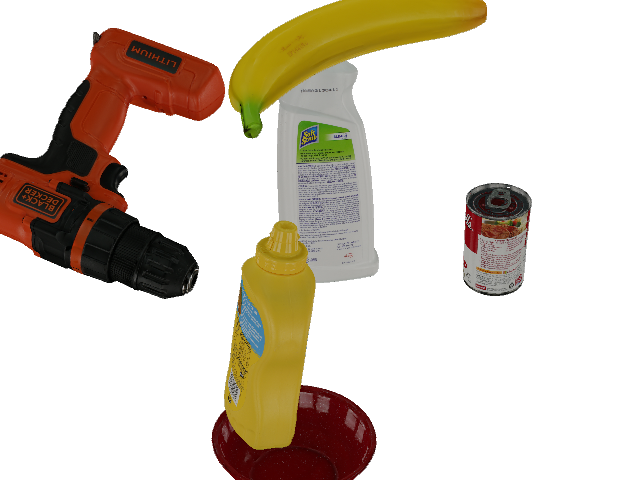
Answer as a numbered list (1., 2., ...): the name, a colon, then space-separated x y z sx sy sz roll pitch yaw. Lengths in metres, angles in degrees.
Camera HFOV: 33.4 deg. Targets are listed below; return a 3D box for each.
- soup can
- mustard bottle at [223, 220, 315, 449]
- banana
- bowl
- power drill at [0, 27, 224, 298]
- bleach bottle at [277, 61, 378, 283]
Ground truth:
1. soup can: 0.187 -0.001 1.134 0.068 0.102 0.068 -2 35 1
2. mustard bottle: -0.041 0.070 0.873 0.058 0.192 0.096 -2 32 -17
3. banana: 0.014 -0.119 0.665 0.197 0.070 0.037 -31 -27 -25
4. bowl: -0.026 0.213 1.057 0.162 0.055 0.162 1 30 -1
5. power drill: -0.143 -0.059 0.778 0.184 0.187 0.057 23 -30 8
6. bleach bottle: 0.009 -0.082 1.041 0.102 0.251 0.068 -6 29 -12
